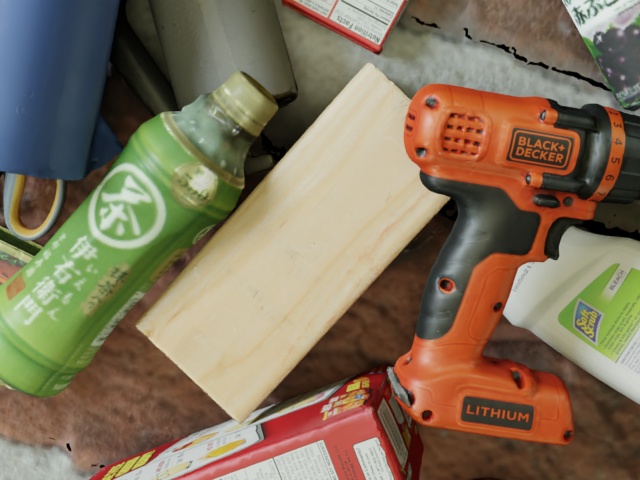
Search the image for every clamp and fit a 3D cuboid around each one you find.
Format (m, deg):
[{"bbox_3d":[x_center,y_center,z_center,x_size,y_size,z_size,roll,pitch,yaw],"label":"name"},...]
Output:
[{"bbox_3d":[-0.152,-0.150,0.689,0.164,0.036,0.210,7,98,5],"label":"clamp"}]

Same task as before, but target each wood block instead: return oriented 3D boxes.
[{"bbox_3d":[-0.005,0.000,0.655,0.090,0.090,0.206,43,98,2],"label":"wood block"}]

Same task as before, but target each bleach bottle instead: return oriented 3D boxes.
[{"bbox_3d":[0.202,0.045,0.650,0.251,0.068,0.102,32,92,7],"label":"bleach bottle"}]

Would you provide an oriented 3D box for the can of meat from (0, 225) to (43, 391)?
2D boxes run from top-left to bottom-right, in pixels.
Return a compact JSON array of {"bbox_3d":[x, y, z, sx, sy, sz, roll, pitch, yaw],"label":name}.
[{"bbox_3d":[-0.214,0.038,0.695,0.102,0.057,0.084,27,93,-6],"label":"can of meat"}]

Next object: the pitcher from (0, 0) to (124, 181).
[{"bbox_3d":[-0.177,-0.162,0.586,0.145,0.149,0.243,17,98,20],"label":"pitcher"}]

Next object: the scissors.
[{"bbox_3d":[-0.198,-0.100,0.676,0.096,0.016,0.202,3,101,7],"label":"scissors"}]

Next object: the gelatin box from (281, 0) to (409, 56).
[{"bbox_3d":[0.026,-0.172,0.671,0.073,0.030,0.089,28,97,3],"label":"gelatin box"}]

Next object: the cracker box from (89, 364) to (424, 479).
[{"bbox_3d":[-0.048,0.150,0.633,0.214,0.164,0.072,-22,89,7],"label":"cracker box"}]

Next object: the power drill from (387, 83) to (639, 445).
[{"bbox_3d":[0.122,0.015,0.590,0.184,0.057,0.188,9,101,-8],"label":"power drill"}]
